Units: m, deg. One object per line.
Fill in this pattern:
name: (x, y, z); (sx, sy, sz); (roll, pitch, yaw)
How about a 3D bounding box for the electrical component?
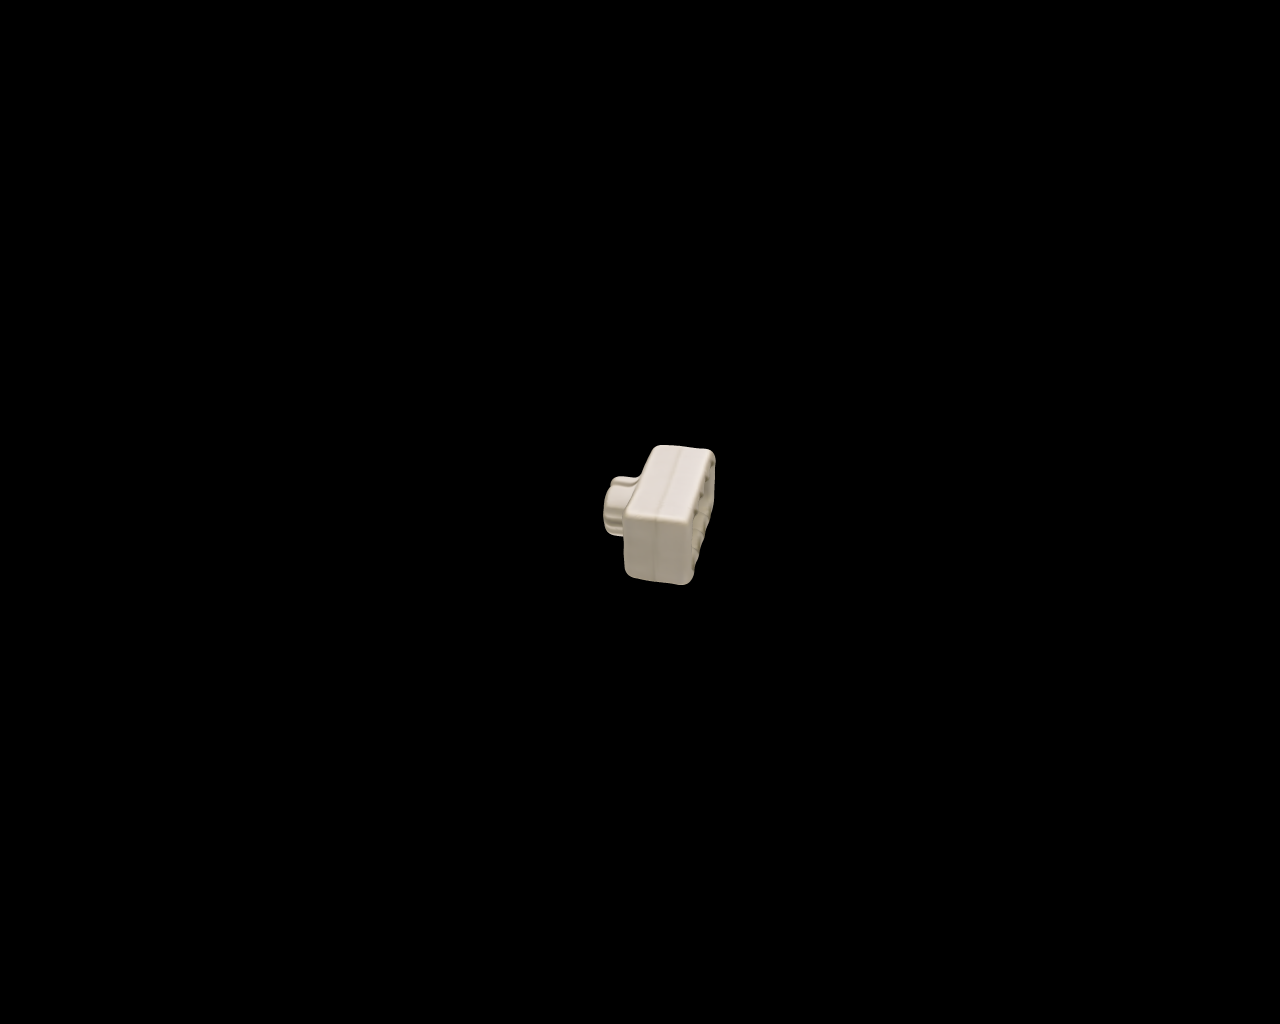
electrical component: (0.001, -0.003, 0.650); (0.076, 0.047, 0.083); (8, 36, 11)
